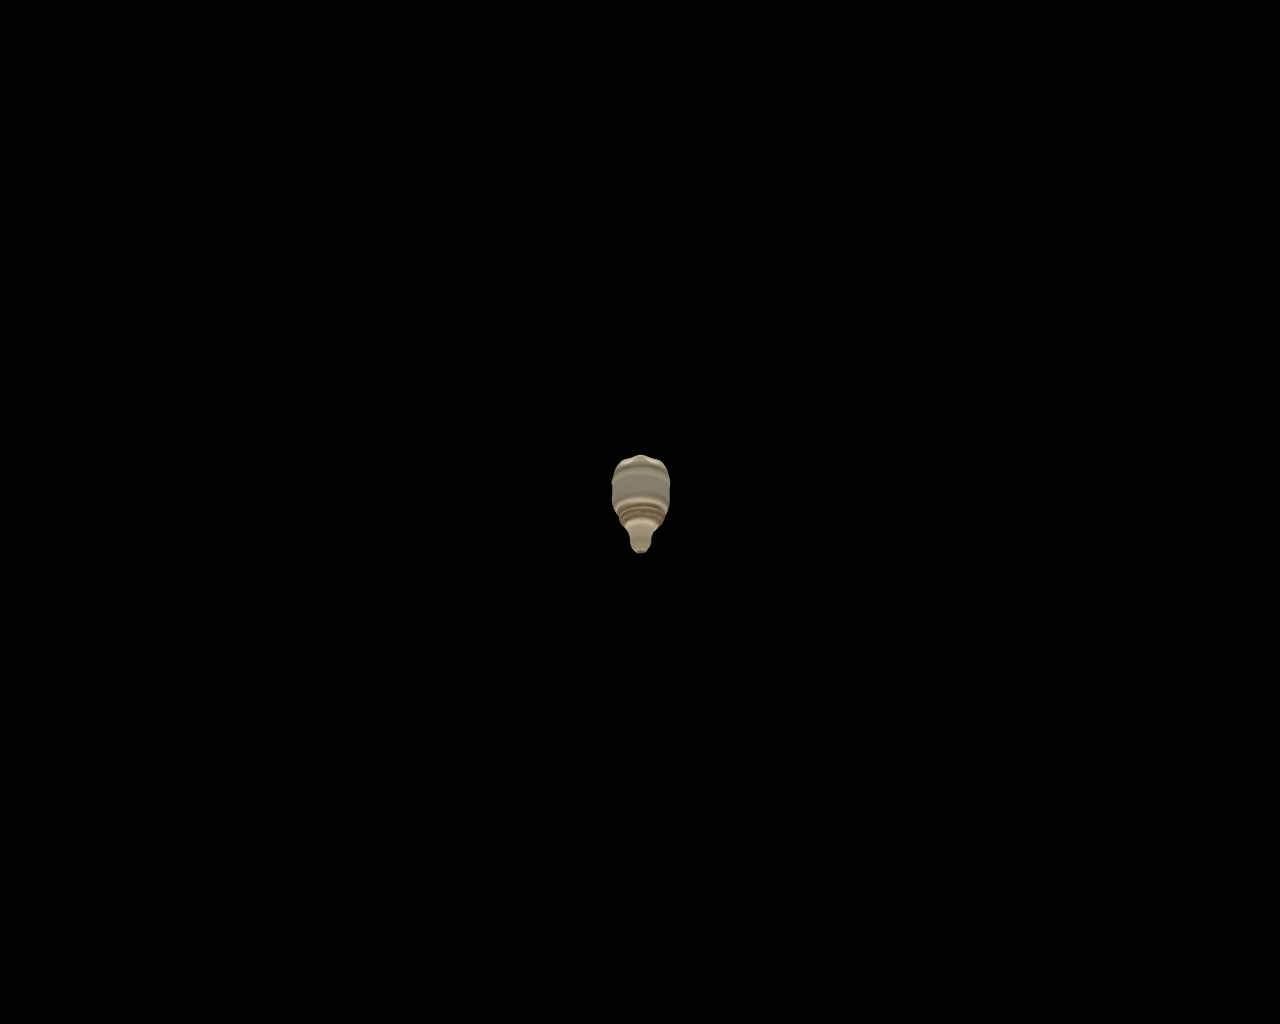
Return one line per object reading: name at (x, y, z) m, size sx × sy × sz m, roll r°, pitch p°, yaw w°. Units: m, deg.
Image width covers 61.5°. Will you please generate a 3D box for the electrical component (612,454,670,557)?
electrical component at (0.001, -0.003, 0.650) m, size 0.035 × 0.061 × 0.035 m, roll 0°, pitch -29°, yaw 0°
